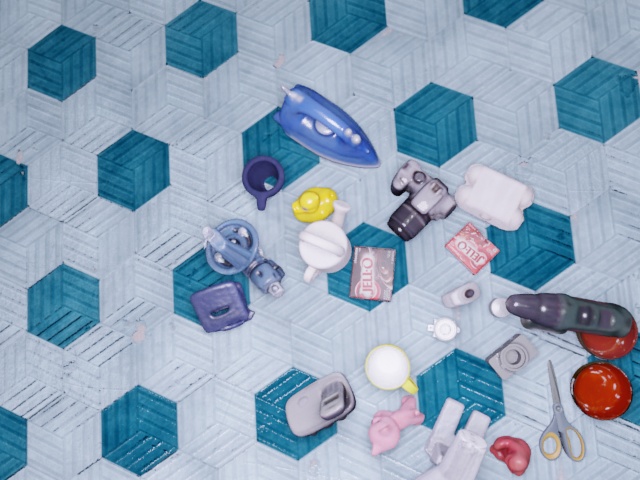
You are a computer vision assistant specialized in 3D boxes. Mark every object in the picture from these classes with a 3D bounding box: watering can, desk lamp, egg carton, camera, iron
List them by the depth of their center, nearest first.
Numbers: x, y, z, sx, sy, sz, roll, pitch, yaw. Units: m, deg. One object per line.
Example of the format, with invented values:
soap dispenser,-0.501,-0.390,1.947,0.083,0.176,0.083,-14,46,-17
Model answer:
desk lamp,0.249,0.421,1.077,0.117,0.213,0.203,23,86,9
watering can,0.009,0.003,1.165,0.101,0.194,0.173,4,83,7
egg carton,0.363,-0.089,1.200,0.150,0.069,0.107,26,87,9
camera,0.195,-0.076,1.202,0.143,0.101,0.137,44,89,10
iron,0.021,-0.245,1.221,0.258,0.141,0.119,34,88,9

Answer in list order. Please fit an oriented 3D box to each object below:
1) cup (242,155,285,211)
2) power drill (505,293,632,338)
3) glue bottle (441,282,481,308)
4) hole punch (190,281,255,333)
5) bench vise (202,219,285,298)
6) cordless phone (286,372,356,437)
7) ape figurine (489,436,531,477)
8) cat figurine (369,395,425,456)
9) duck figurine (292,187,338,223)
cup,-0.116,-0.116,1.244,0.091,0.095,0.118,2,83,7
power drill,0.452,0.141,1.092,0.229,0.208,0.076,7,84,7
glue bottle,0.285,0.109,1.132,0.078,0.173,0.037,-25,81,3
hole punch,-0.208,0.144,1.225,0.108,0.091,0.101,-21,81,4
bench vise,-0.152,0.027,1.167,0.207,0.220,0.121,25,86,9
cordless phone,-0.004,0.335,1.131,0.147,0.185,0.094,-33,80,2
ape figurine,0.381,0.427,1.124,0.076,0.092,0.078,-15,81,5
cat figurine,0.147,0.372,1.143,0.128,0.118,0.067,-32,80,2
duck figurine,-0.014,-0.081,1.233,0.104,0.086,0.077,-21,81,4
